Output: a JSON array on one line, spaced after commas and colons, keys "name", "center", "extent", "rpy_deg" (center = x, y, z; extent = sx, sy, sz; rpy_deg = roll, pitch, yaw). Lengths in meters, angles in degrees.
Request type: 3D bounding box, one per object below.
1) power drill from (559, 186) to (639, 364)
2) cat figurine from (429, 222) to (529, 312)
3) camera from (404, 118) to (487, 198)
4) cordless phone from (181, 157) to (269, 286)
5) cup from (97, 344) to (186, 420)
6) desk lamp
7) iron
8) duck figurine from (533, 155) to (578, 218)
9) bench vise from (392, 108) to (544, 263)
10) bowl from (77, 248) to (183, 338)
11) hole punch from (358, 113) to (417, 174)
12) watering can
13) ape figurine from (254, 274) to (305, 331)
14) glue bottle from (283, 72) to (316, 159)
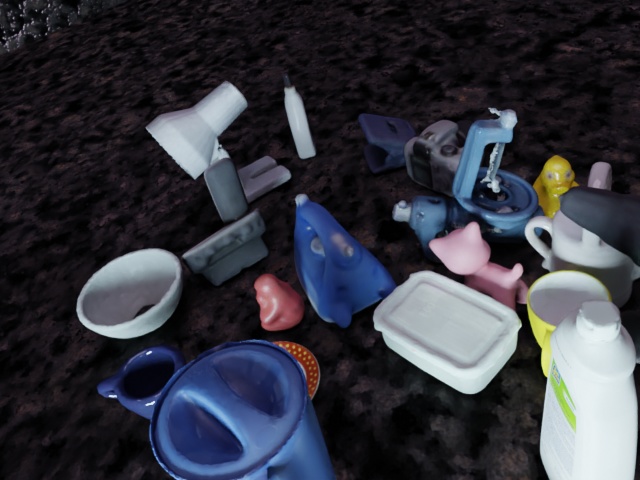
[{"name": "power drill", "center": [0.368, 0.049, 0.614], "extent": [0.228, 0.209, 0.076], "rpy_deg": [17, 51, 34]}, {"name": "cat figurine", "center": [0.212, 0.032, 0.757], "extent": [0.127, 0.118, 0.067], "rpy_deg": [26, 56, 39]}, {"name": "camera", "center": [0.233, -0.154, 0.975], "extent": [0.137, 0.101, 0.142], "rpy_deg": [-36, 44, -21]}, {"name": "cordless phone", "center": [-0.168, -0.034, 0.910], "extent": [0.148, 0.185, 0.093], "rpy_deg": [-37, 44, -22]}, {"name": "cup", "center": [-0.213, 0.199, 0.732], "extent": [0.117, 0.095, 0.091], "rpy_deg": [-13, 40, 5]}, {"name": "desk lamp", "center": [-0.184, -0.167, 1.045], "extent": [0.203, 0.214, 0.117], "rpy_deg": [-33, 43, -18]}, {"name": "iron", "center": [0.008, 0.003, 0.842], "extent": [0.119, 0.142, 0.257], "rpy_deg": [-27, 41, -11]}, {"name": "duck figurine", "center": [0.358, -0.089, 0.869], "extent": [0.077, 0.086, 0.104], "rpy_deg": [-3, 42, 16]}, {"name": "bench vise", "center": [0.207, -0.066, 0.790], "extent": [0.207, 0.220, 0.121], "rpy_deg": [-21, 40, -4]}, {"name": "bowl", "center": [-0.282, 0.094, 0.890], "extent": [0.167, 0.075, 0.167], "rpy_deg": [-10, 41, 9]}, {"name": "hole punch", "center": [0.127, -0.191, 1.060], "extent": [0.101, 0.091, 0.108], "rpy_deg": [-16, 40, 2]}, {"name": "watering can", "center": [0.344, -0.008, 0.697], "extent": [0.172, 0.194, 0.101], "rpy_deg": [-5, 42, 14]}, {"name": "ape figurine", "center": [-0.065, 0.083, 0.815], "extent": [0.076, 0.092, 0.078], "rpy_deg": [7, 46, 26]}, {"name": "glue bottle", "center": [-0.046, -0.249, 1.123], "extent": [0.037, 0.173, 0.078], "rpy_deg": [-14, 40, 4]}]
